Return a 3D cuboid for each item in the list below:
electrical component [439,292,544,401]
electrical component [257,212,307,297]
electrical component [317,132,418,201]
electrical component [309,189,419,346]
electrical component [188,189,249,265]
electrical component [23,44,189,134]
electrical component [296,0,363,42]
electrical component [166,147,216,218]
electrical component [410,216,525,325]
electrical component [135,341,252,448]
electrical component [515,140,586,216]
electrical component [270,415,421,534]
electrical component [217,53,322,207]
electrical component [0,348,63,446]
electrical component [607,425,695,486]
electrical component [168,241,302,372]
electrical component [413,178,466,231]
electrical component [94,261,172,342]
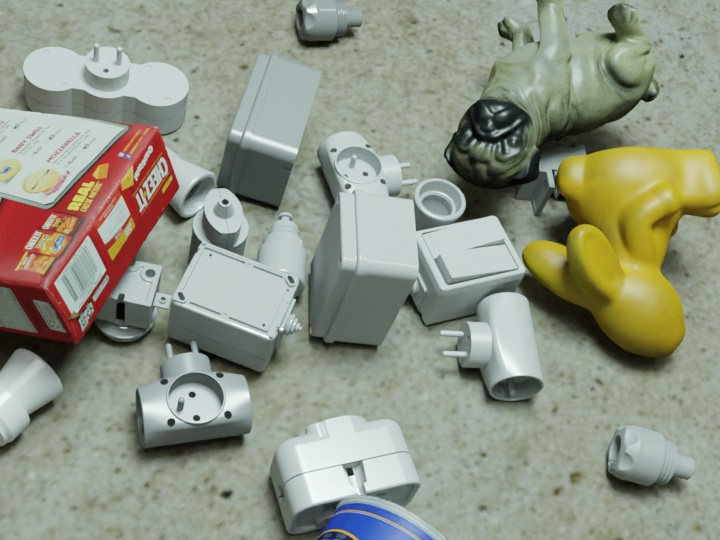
[{"bbox_3d":[0.103,0.060,0.860,0.079,0.043,0.077,3,55,-12],"label":"electrical component"},{"bbox_3d":[-0.063,-0.013,0.871,0.040,0.040,0.078,8,54,-9],"label":"electrical component"},{"bbox_3d":[0.011,-0.080,0.936,0.079,0.044,0.077,-9,58,-20],"label":"electrical component"},{"bbox_3d":[0.000,0.000,0.833,0.057,0.113,0.078,7,54,-13],"label":"electrical component"},{"bbox_3d":[-0.110,-0.029,0.845,0.043,0.081,0.043,7,54,-10],"label":"electrical component"},{"bbox_3d":[-0.216,-0.165,0.918,0.138,0.073,0.052,7,54,-10],"label":"electrical component"},{"bbox_3d":[-0.029,-0.244,1.042,0.062,0.043,0.043,-5,57,-19],"label":"electrical component"},{"bbox_3d":[-0.158,-0.079,0.894,0.065,0.044,0.044,36,54,17],"label":"electrical component"},{"bbox_3d":[0.079,-0.001,0.887,0.096,0.061,0.061,-12,59,-22],"label":"electrical component"},{"bbox_3d":[-0.124,0.086,0.782,0.077,0.044,0.079,-5,57,-18],"label":"electrical component"},{"bbox_3d":[0.176,-0.093,0.989,0.064,0.042,0.081,4,55,-11],"label":"electrical component"},{"bbox_3d":[-0.013,0.143,0.765,0.095,0.053,0.059,-9,58,-20],"label":"electrical component"},{"bbox_3d":[-0.078,-0.121,0.921,0.057,0.078,0.113,18,53,-6],"label":"electrical component"},{"bbox_3d":[-0.243,0.089,0.750,0.045,0.045,0.055,34,55,10],"label":"electrical component"},{"bbox_3d":[0.227,0.146,0.832,0.062,0.043,0.043,16,53,-5],"label":"electrical component"},{"bbox_3d":[-0.091,0.033,0.819,0.096,0.061,0.061,21,53,1],"label":"electrical component"},{"bbox_3d":[0.061,-0.044,0.916,0.045,0.055,0.045,7,54,-10],"label":"electrical component"},{"bbox_3d":[-0.176,0.023,0.807,0.066,0.055,0.048,13,53,-6],"label":"electrical component"}]
